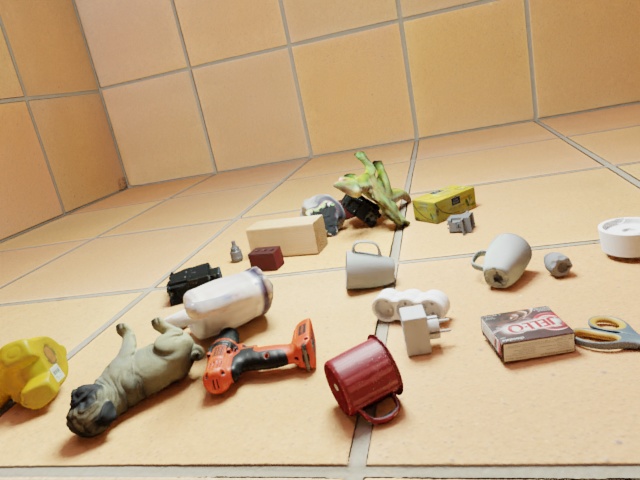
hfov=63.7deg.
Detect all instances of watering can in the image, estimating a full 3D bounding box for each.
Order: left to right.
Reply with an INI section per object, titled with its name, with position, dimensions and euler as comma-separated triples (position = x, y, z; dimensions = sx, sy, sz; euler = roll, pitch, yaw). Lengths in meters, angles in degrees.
[watering can]
position = -0.189, 0.125, 0.994
dimensions = 0.226, 0.104, 0.344
euler = -20, -4, -26

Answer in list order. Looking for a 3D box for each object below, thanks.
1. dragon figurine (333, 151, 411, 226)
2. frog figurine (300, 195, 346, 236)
[dragon figurine]
position = 0.191, -0.123, 1.547
dimensions = 0.407, 0.120, 0.248
euler = 20, 35, -37
[frog figurine]
position = 0.005, -0.081, 1.608
dimensions = 0.137, 0.123, 0.160
euler = 19, 1, -12
